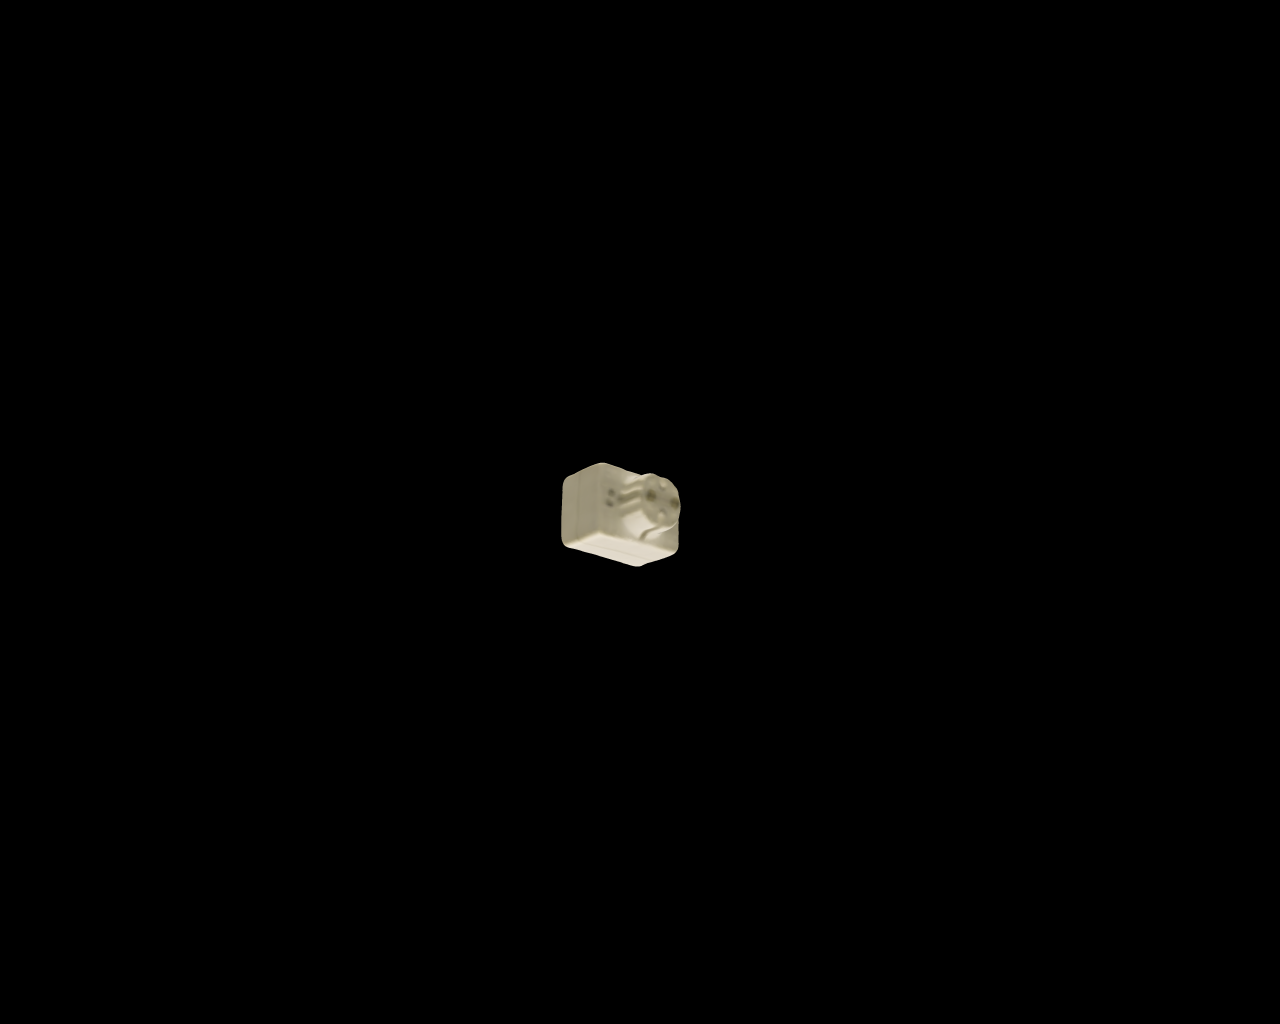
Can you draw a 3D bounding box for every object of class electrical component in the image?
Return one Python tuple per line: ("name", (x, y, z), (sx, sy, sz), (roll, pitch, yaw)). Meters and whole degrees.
("electrical component", (0.001, -0.003, 0.650), (0.066, 0.047, 0.076), (17, -27, -38))
